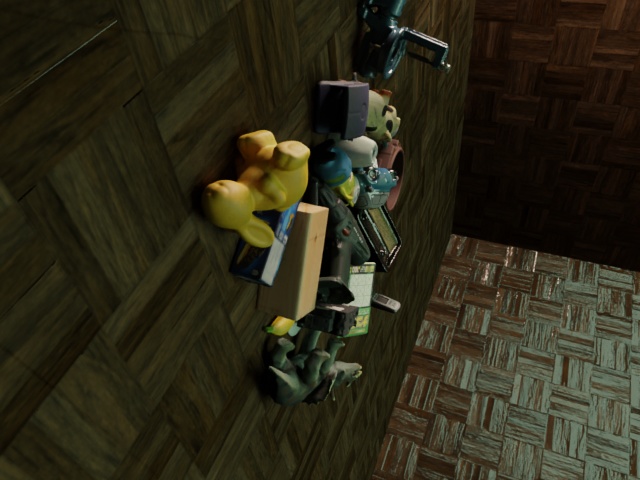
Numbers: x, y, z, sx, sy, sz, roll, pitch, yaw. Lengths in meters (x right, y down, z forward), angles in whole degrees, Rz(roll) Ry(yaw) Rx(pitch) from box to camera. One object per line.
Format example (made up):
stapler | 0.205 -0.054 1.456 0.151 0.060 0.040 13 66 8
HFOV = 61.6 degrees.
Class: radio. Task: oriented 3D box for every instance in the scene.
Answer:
radio | 0.132 -0.026 1.419 0.229 0.073 0.131 57 45 -33

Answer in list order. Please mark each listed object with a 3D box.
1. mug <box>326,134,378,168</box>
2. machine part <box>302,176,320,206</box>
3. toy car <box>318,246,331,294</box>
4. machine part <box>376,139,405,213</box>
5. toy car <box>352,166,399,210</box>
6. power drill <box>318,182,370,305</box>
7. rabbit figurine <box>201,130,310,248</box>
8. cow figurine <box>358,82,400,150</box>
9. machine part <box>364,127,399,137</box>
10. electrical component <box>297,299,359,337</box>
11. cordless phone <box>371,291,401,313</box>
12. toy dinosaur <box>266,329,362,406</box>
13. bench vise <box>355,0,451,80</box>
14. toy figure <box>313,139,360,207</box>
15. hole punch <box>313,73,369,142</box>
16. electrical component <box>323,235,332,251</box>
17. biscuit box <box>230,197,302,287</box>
mug | 0.075 -0.195 1.212 0.109 0.107 0.081 54 53 -62
machine part | -0.024 -0.062 1.086 0.039 0.084 0.138 7 83 -41
toy car | 0.034 0.034 1.288 0.056 0.074 0.201 47 58 -66
machine part | 0.179 -0.178 1.543 0.201 0.087 0.201 45 60 -69
toy car | 0.114 -0.123 1.297 0.161 0.109 0.102 0 92 -44
power drill | 0.030 0.019 1.144 0.231 0.086 0.207 51 35 -44
rabbit figurine | -0.110 -0.070 0.810 0.173 0.122 0.162 -37 148 -43
cow figurine | 0.113 -0.282 1.223 0.195 0.086 0.127 3 107 -44
machine part | 0.150 -0.296 1.400 0.243 0.079 0.079 -29 129 -64
electrical component | 0.015 0.171 1.196 0.134 0.115 0.058 -2 100 -69
cordless phone | 0.115 0.178 1.440 0.146 0.184 0.088 -41 144 -60
toy dinosaur | -0.046 0.300 1.184 0.404 0.131 0.192 0 110 -61
bench vise | 0.191 -0.451 1.207 0.223 0.241 0.129 -65 167 13
toy figure | 0.030 -0.141 1.166 0.082 0.089 0.180 -66 149 -20
hole punch | 0.058 -0.262 1.084 0.116 0.092 0.142 -13 114 -36
electrical component | -0.002 -0.005 1.216 0.078 0.045 0.102 54 42 -28
biscuit box | -0.089 -0.025 0.929 0.059 0.063 0.202 48 57 -66
